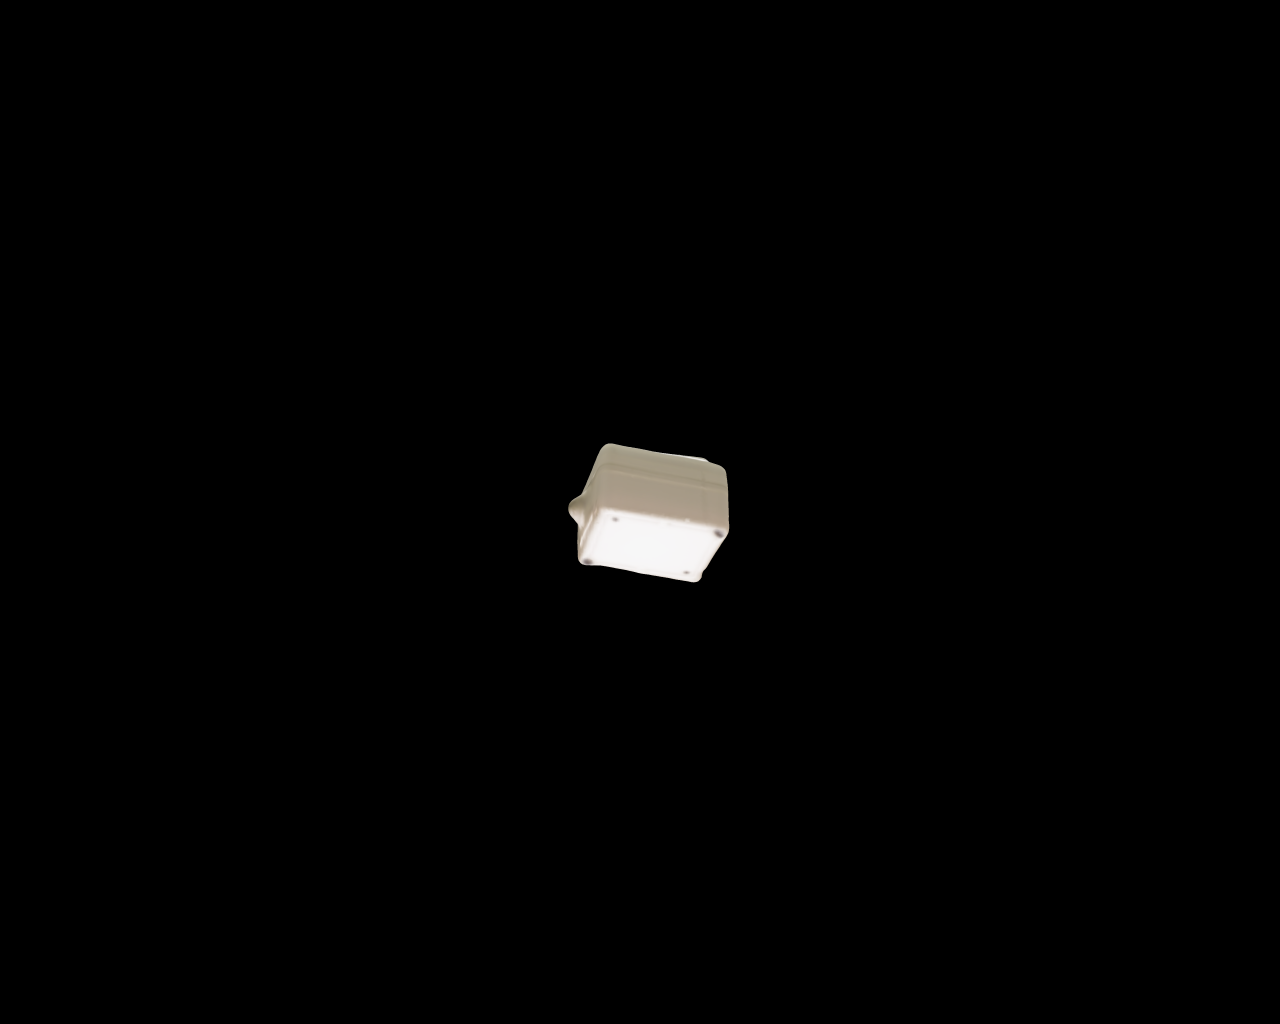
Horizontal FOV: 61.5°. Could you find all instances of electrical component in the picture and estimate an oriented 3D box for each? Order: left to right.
[{"bbox_3d":[0.001,-0.003,0.650,0.096,0.061,0.061,11,-39,-13],"label":"electrical component"}]
